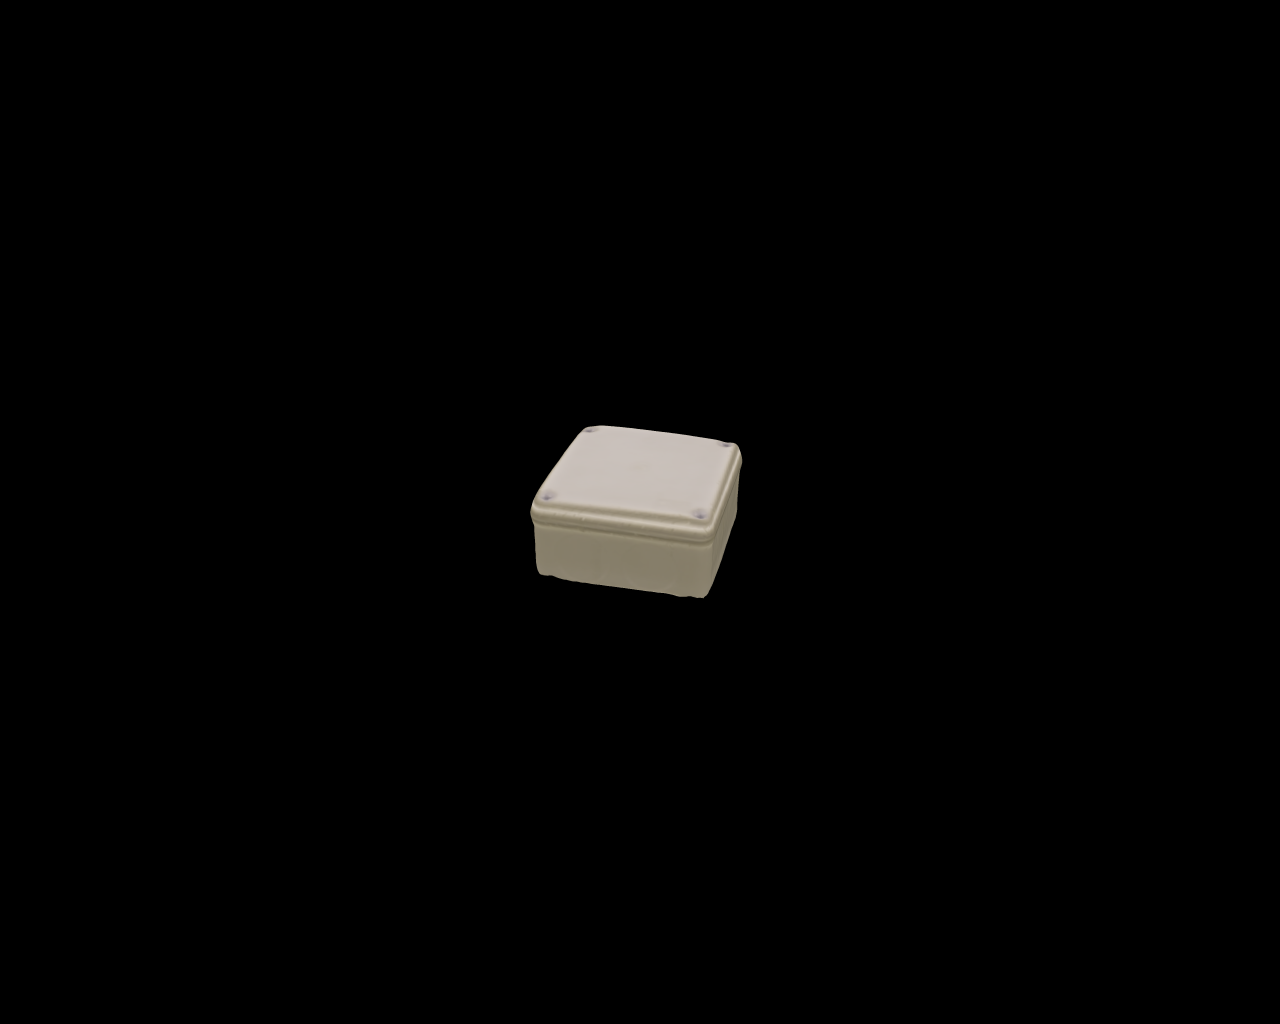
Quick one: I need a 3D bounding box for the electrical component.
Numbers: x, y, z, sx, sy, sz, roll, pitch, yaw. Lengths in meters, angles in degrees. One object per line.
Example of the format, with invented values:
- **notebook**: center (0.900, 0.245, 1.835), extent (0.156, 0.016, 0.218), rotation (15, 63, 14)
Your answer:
- **electrical component**: center (0.001, -0.003, 0.650), extent (0.109, 0.056, 0.109), rotation (8, 31, 13)
